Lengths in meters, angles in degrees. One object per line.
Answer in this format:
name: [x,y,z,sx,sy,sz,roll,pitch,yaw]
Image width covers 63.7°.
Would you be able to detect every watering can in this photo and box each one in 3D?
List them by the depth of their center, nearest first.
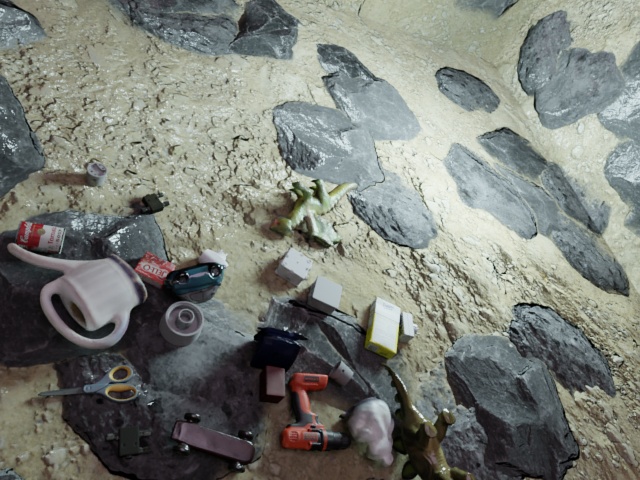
watering can: [-0.572,0.102,1.248,0.350,0.102,0.227,48,44,11]

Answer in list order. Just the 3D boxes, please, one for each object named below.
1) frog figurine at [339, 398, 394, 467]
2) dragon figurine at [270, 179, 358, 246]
frog figurine: [0.143,0.500,1.337,0.136,0.121,0.162,18,31,-45]
dragon figurine: [0.005,-0.090,1.794,0.412,0.120,0.245,-7,75,-34]
